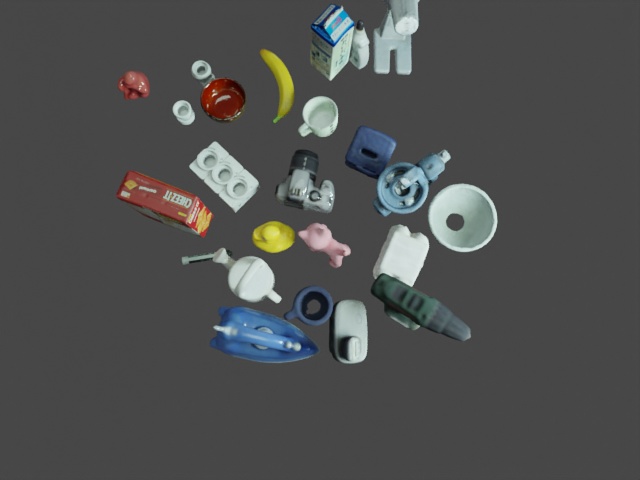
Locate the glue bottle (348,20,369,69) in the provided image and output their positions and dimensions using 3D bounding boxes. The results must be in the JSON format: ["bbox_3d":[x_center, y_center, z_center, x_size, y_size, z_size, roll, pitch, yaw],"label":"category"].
[{"bbox_3d":[0.093,-0.490,1.407,0.037,0.173,0.078,-39,84,-7],"label":"glue bottle"}]

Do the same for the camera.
[{"bbox_3d":[-0.029,-0.146,1.388,0.143,0.101,0.137,11,81,0],"label":"camera"}]

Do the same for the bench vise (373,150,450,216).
[{"bbox_3d":[0.214,-0.155,1.338,0.121,0.219,0.207,34,82,3],"label":"bench vise"}]

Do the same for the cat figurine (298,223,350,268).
[{"bbox_3d":[0.012,0.005,1.358,0.128,0.117,0.067,34,82,3],"label":"cat figurine"}]

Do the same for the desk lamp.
[{"bbox_3d":[0.195,-0.544,1.399,0.118,0.213,0.203,-1,81,-2],"label":"desk lamp"}]

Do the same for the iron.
[{"bbox_3d":[-0.122,0.226,1.308,0.258,0.141,0.119,13,81,0],"label":"iron"}]

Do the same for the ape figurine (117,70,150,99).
[{"bbox_3d":[-0.460,-0.388,1.411,0.078,0.092,0.076,33,82,3],"label":"ape figurine"}]

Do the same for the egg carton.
[{"bbox_3d":[0.197,0.044,1.384,0.107,0.069,0.150,23,81,1],"label":"egg carton"}]

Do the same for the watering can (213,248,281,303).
[{"bbox_3d":[-0.165,0.085,1.301,0.173,0.194,0.101,15,81,0],"label":"watering can"}]

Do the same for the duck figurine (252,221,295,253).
[{"bbox_3d":[-0.112,-0.012,1.372,0.104,0.086,0.077,1,81,-2],"label":"duck figurine"}]

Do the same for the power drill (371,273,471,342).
[{"bbox_3d":[0.217,0.157,1.298,0.229,0.208,0.076,31,82,3],"label":"power drill"}]

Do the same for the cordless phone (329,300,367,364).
[{"bbox_3d":[0.069,0.208,1.296,0.094,0.185,0.147,-3,82,-2],"label":"cordless phone"}]

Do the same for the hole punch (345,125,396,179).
[{"bbox_3d":[0.124,-0.214,1.409,0.108,0.091,0.101,24,81,2],"label":"hole punch"}]

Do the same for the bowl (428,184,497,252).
[{"bbox_3d":[0.341,-0.049,1.401,0.167,0.074,0.167,0,81,-2],"label":"bowl"}]

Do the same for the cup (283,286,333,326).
[{"bbox_3d":[-0.029,0.162,1.345,0.118,0.095,0.091,-23,83,-5],"label":"cup"}]
